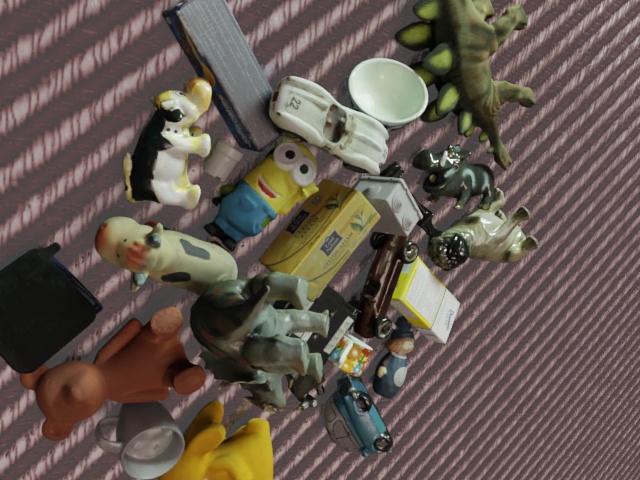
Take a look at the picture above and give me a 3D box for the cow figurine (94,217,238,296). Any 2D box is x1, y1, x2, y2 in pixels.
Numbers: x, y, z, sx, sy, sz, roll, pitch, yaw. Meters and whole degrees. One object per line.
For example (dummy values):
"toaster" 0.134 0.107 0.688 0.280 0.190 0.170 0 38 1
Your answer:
"cow figurine" -0.190 0.025 0.682 0.194 0.127 0.085 24 90 -40

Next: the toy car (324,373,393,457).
"toy car" 0.060 0.329 0.980 0.103 0.109 0.161 -30 114 -2

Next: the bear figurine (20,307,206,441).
"bear figurine" -0.268 0.173 0.691 0.196 0.132 0.120 -18 88 -32

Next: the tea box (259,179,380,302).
"tea box" -0.002 -0.002 0.816 0.169 0.098 0.068 -53 127 -8

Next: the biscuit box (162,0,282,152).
"biscuit box" -0.115 -0.210 0.686 0.063 0.059 0.202 -40 124 -17

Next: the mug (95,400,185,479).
"mug" -0.254 0.264 0.740 0.109 0.107 0.080 9 102 -31

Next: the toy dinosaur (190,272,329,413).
"toy dinosaur" -0.096 0.114 0.686 0.404 0.192 0.131 71 19 -60

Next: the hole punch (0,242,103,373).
"hole punch" -0.338 0.082 0.642 0.142 0.092 0.115 -41 95 -12

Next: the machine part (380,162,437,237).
"machine part" 0.154 -0.068 0.917 0.039 0.084 0.138 -34 113 10

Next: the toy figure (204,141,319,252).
"toy figure" -0.081 -0.067 0.751 0.180 0.089 0.082 -45 123 -2

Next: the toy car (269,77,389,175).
"toy car" 0.020 -0.150 0.727 0.201 0.056 0.073 21 80 -35

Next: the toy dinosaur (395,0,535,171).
"toy dinosaur" 0.224 -0.305 0.853 0.198 0.105 0.470 -35 118 -14

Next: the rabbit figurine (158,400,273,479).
"rabbit figurine" -0.162 0.342 0.832 0.173 0.122 0.162 -3 107 -13

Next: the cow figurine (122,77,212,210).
"cow figurine" -0.190 -0.124 0.667 0.098 0.068 0.167 6 103 -29

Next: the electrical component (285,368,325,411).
"electrical component" -0.025 0.243 0.923 0.078 0.045 0.102 -20 117 -25

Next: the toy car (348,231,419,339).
"toy car" 0.101 0.071 0.916 0.053 0.089 0.202 11 102 -38

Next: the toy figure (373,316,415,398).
"toy figure" 0.146 0.222 1.025 0.064 0.058 0.154 -3 113 -74

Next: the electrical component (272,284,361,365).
"electrical component" -0.013 0.124 0.880 0.115 0.058 0.134 -53 127 -8

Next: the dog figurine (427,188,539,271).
"dog figurine" 0.303 0.016 1.039 0.190 0.121 0.172 -33 120 -3

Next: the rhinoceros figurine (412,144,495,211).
"rhinoceros figurine" 0.242 -0.112 0.953 0.190 0.073 0.112 8 104 -36
